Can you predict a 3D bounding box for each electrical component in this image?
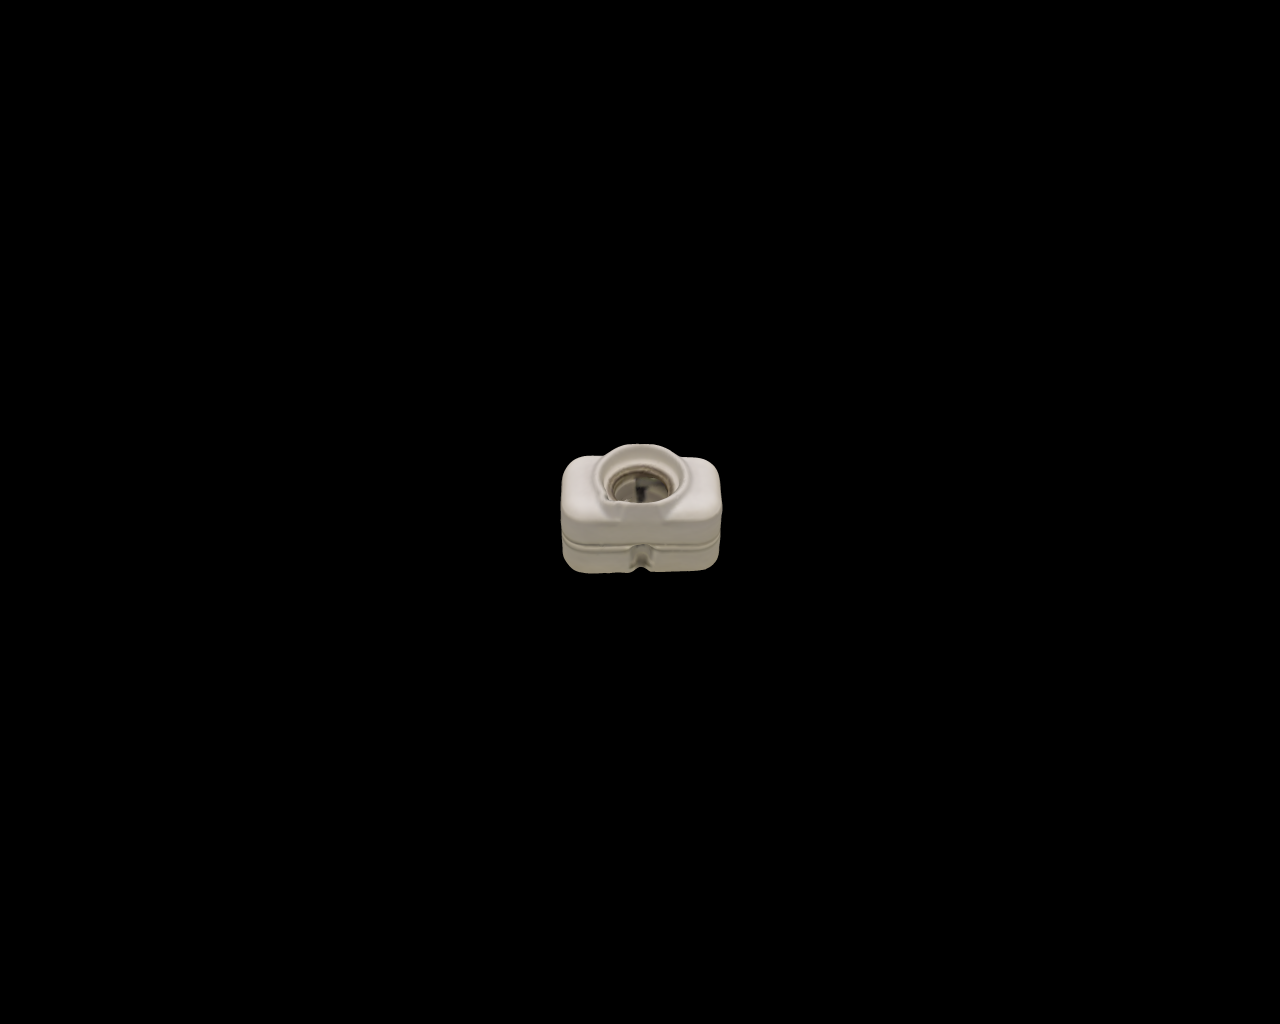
[{"bbox_3d":[0.001,-0.003,0.650,0.095,0.054,0.059,0,-43,0],"label":"electrical component"}]
